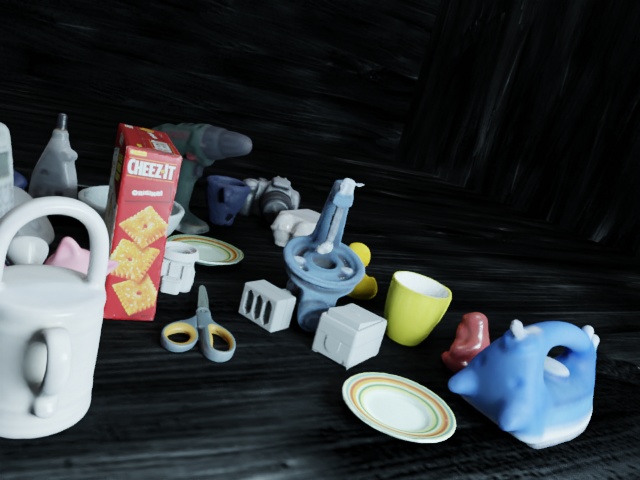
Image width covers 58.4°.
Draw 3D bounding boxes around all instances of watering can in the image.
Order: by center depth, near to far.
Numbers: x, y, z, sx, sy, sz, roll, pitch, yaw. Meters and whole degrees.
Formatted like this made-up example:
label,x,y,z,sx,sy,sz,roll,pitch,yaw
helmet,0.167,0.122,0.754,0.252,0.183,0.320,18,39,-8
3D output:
label,x,y,z,sx,sy,sz,roll,pitch,yaw
watering can,-0.239,0.053,0.485,0.172,0.194,0.101,23,17,28

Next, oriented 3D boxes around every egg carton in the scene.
label,x,y,z,sx,sy,sz,roll,pitch,yaw
egg carton,-0.028,-0.019,1.187,0.107,0.069,0.151,23,17,27

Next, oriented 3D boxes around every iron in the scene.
label,x,y,z,sx,sy,sz,roll,pitch,yaw
iron,0.288,0.160,0.717,0.259,0.141,0.118,3,19,-37

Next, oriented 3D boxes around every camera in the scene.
label,x,y,z,sx,sy,sz,roll,pitch,yaw
camera,-0.114,-0.091,1.301,0.143,0.101,0.136,13,15,-9

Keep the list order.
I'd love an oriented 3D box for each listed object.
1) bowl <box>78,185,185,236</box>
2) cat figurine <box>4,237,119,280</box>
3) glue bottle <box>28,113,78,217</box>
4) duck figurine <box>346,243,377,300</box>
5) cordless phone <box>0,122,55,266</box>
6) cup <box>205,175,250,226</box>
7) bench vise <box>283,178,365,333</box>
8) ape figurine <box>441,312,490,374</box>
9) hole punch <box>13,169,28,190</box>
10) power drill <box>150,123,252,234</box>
label,x,y,z,sx,sy,sz,roll,pitch,yaw
bowl,-0.314,-0.032,0.945,0.167,0.075,0.167,14,15,-4
cat figurine,-0.287,0.046,0.610,0.128,0.118,0.067,11,16,-16
glue bottle,-0.449,-0.131,0.980,0.078,0.173,0.037,16,15,3
duck figurine,0.063,0.049,1.001,0.078,0.086,0.104,2,20,-39
cordless phone,-0.411,-0.066,0.760,0.094,0.185,0.147,14,15,-6
cup,-0.195,-0.074,1.172,0.092,0.095,0.117,11,15,-13
bench vise,-0.003,0.001,0.850,0.122,0.220,0.206,8,17,-25
ape figurine,0.207,0.142,0.795,0.078,0.092,0.075,-1,22,-47
hole punch,-0.503,-0.064,0.846,0.108,0.091,0.101,21,16,20
power drill,-0.240,-0.123,1.087,0.229,0.208,0.076,22,16,23
